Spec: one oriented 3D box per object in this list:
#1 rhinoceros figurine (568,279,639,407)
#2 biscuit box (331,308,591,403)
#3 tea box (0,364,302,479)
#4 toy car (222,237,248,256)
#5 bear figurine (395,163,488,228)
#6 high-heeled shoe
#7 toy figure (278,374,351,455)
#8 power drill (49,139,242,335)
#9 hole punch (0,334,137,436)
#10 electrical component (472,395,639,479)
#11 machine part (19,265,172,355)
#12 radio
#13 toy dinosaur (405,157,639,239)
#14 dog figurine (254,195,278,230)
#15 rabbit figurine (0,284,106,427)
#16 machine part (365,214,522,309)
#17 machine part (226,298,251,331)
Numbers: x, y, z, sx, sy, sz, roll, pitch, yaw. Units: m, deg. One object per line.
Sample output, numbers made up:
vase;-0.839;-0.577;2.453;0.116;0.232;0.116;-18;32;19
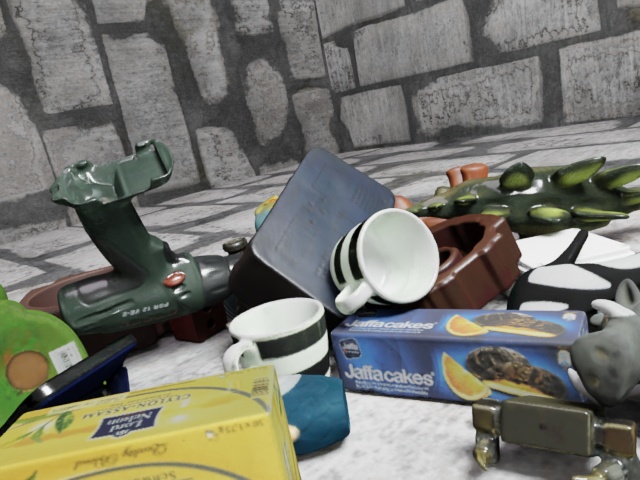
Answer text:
rhinoceros figurine;0.243;0.063;0.350;0.190;0.073;0.112;-9;28;-33
biscuit box;0.111;0.094;0.447;0.203;0.059;0.063;-4;15;31
tea box;-0.101;0.146;0.326;0.170;0.098;0.068;-13;12;0
toy car;-0.086;0.023;0.868;0.053;0.089;0.202;-4;13;30
bear figurine;0.172;-0.051;0.890;0.196;0.131;0.120;-5;4;0
high-heeled shoe;0.290;0.063;0.447;0.249;0.086;0.145;17;58;37
toy figure;-0.054;0.140;0.410;0.155;0.058;0.064;-12;-26;3
power drill;-0.169;0.002;0.565;0.232;0.207;0.086;-19;50;-16
hole punch;-0.188;0.154;0.436;0.116;0.092;0.142;-39;1;29
electrical component;0.143;0.124;0.338;0.102;0.045;0.078;-1;-12;30
machine part;-0.298;0.097;0.741;0.201;0.087;0.201;-13;13;-15
radio;-0.001;-0.002;0.611;0.073;0.131;0.230;-52;8;41
toy dinosaur;0.314;-0.049;0.702;0.472;0.105;0.198;-8;-1;-7
dog figurine;0.008;-0.040;1.031;0.219;0.108;0.191;0;16;31
rabbit figurine;-0.330;0.130;0.538;0.170;0.159;0.121;-21;14;39
machine part;0.128;0.038;0.580;0.179;0.056;0.179;-32;13;8
machine part;-0.016;0.063;0.653;0.079;0.079;0.243;1;18;43
